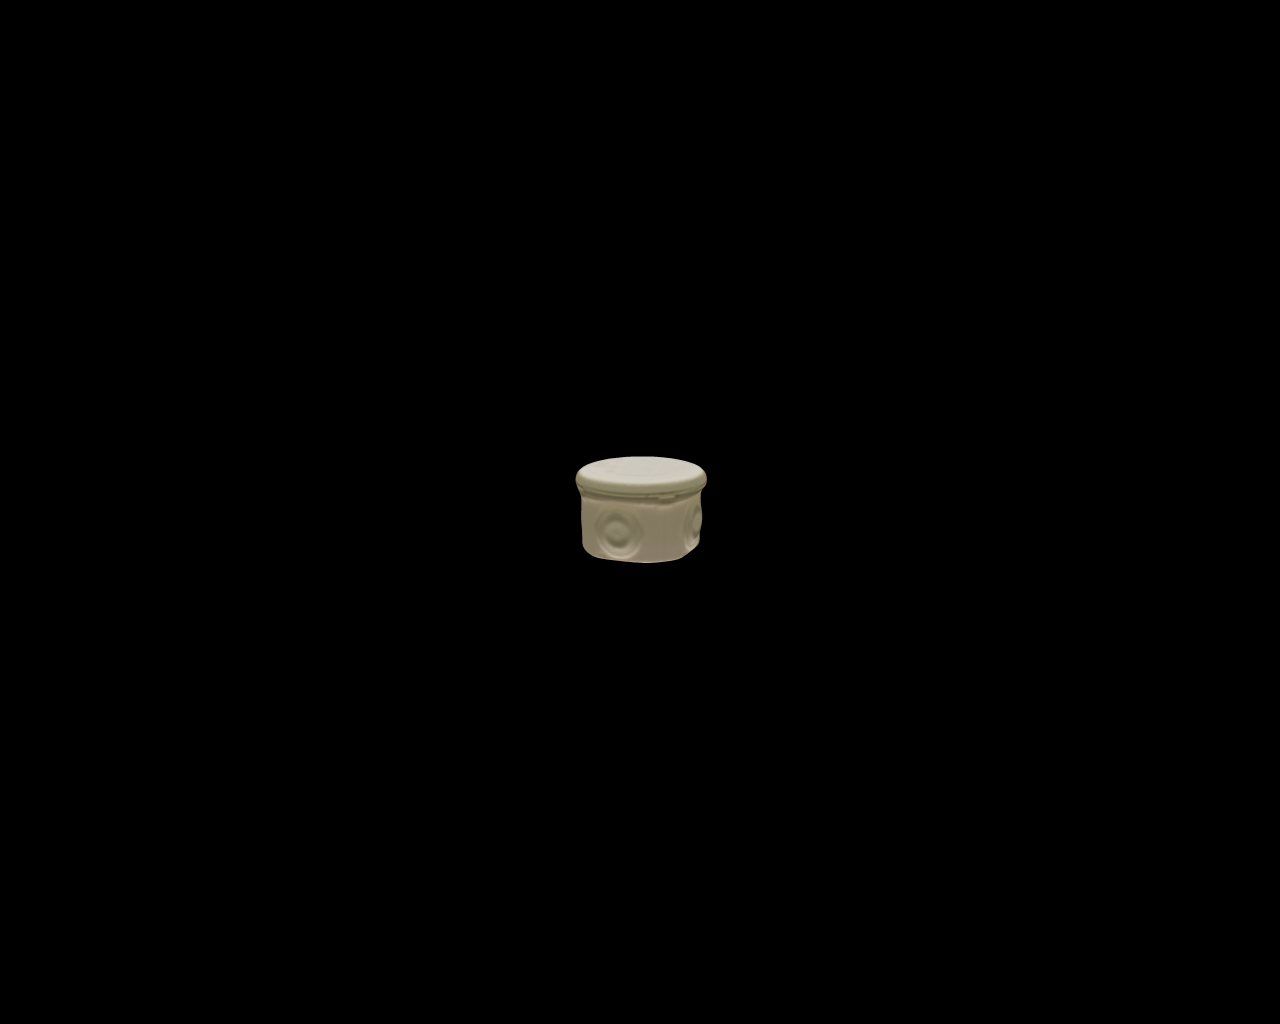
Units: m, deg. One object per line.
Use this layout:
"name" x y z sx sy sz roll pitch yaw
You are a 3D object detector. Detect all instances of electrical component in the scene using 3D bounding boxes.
"electrical component" 0.001 -0.003 0.650 0.080 0.051 0.080 0 14 0
